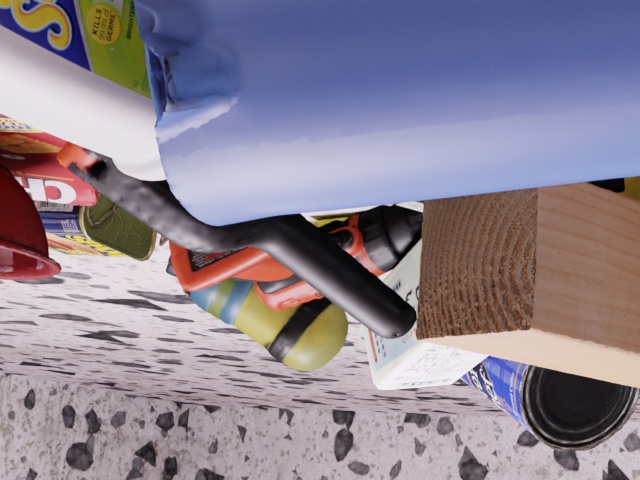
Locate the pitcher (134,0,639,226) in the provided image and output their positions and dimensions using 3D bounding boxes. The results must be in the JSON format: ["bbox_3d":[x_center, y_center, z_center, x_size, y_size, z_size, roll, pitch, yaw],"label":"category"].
[{"bbox_3d":[0.065,-0.081,0.407,0.243,0.149,0.145,-3,148,18],"label":"pitcher"}]

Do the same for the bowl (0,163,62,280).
[{"bbox_3d":[-0.221,-0.018,0.587,0.162,0.055,0.162,5,168,1],"label":"bowl"}]

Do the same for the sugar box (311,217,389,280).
[{"bbox_3d":[0.083,0.006,0.909,0.177,0.048,0.093,-8,161,34],"label":"sugar box"}]

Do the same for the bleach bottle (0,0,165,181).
[{"bbox_3d":[-0.146,-0.103,0.408,0.068,0.102,0.250,-10,161,41],"label":"bleach bottle"}]

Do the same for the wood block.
[{"bbox_3d":[0.165,0.030,0.627,0.205,0.090,0.091,15,163,-33],"label":"wood block"}]

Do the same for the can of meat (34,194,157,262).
[{"bbox_3d":[-0.197,-0.019,0.886,0.084,0.057,0.102,2,166,26],"label":"can of meat"}]

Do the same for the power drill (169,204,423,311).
[{"bbox_3d":[-0.005,0.001,0.786,0.185,0.057,0.187,-26,160,26],"label":"power drill"}]

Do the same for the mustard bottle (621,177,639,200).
[{"bbox_3d":[0.267,-0.005,0.761,0.096,0.058,0.191,-6,164,21],"label":"mustard bottle"}]

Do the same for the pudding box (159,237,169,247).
[{"bbox_3d":[-0.079,-0.016,0.890,0.090,0.039,0.114,9,164,-19],"label":"pudding box"}]

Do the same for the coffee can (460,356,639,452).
[{"bbox_3d":[0.175,0.096,0.857,0.102,0.103,0.140,10,-171,-18],"label":"coffee can"}]

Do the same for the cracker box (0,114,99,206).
[{"bbox_3d":[-0.205,-0.080,0.595,0.164,0.072,0.214,7,167,-8],"label":"cracker box"}]

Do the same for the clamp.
[{"bbox_3d":[-0.038,-0.020,0.574,0.209,0.165,0.036,7,137,-46],"label":"clamp"}]
